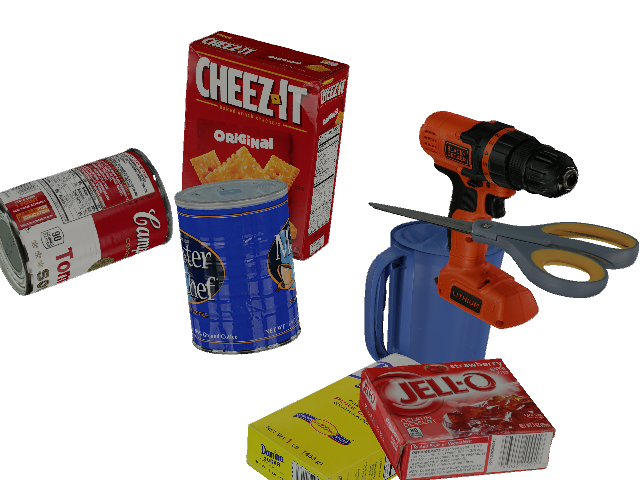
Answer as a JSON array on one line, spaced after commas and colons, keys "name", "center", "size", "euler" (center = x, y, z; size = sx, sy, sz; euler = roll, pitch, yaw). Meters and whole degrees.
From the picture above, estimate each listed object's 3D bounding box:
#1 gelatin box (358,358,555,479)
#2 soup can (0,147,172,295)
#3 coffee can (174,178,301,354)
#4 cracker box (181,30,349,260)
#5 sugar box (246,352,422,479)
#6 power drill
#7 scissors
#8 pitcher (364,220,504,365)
[{"name": "gelatin box", "center": [0.073, 0.097, 0.592], "size": [0.089, 0.030, 0.073], "euler": [-1, 26, -16]}, {"name": "soup can", "center": [-0.156, -0.013, 0.689], "size": [0.102, 0.068, 0.069], "euler": [-22, 11, -28]}, {"name": "coffee can", "center": [-0.075, 0.022, 0.980], "size": [0.103, 0.140, 0.103], "euler": [-5, 14, 1]}, {"name": "cracker box", "center": [-0.066, -0.101, 1.159], "size": [0.164, 0.214, 0.072], "euler": [19, 30, 22]}, {"name": "sugar box", "center": [0.036, 0.152, 0.868], "size": [0.175, 0.048, 0.093], "euler": [-23, 37, -40]}, {"name": "power drill", "center": [0.164, -0.017, 0.986], "size": [0.057, 0.188, 0.185], "euler": [-17, 27, -28]}, {"name": "scissors", "center": [0.123, 0.004, 0.764], "size": [0.202, 0.016, 0.096], "euler": [6, 30, 14]}, {"name": "pitcher", "center": [0.130, 0.106, 1.258], "size": [0.149, 0.243, 0.145], "euler": [7, 18, 10]}]
